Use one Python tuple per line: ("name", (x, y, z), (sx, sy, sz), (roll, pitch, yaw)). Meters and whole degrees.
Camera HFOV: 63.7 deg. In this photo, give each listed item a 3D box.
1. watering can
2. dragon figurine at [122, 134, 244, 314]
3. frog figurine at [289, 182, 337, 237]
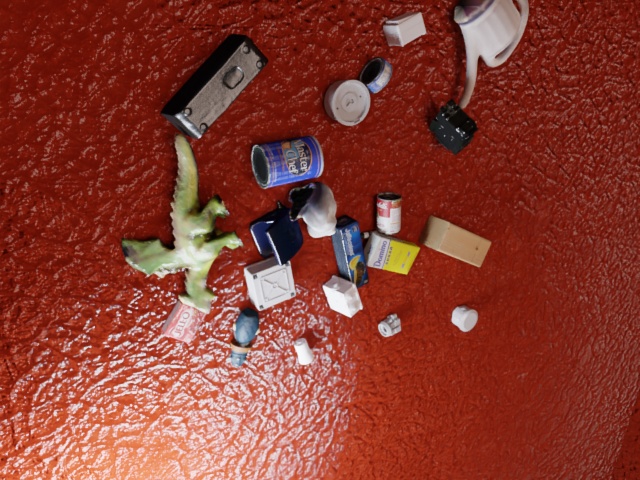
("watering can", (0.438, -0.545, 1.383), (0.221, 0.349, 0.105), (38, -4, -34))
("dragon figurine", (-0.313, -0.009, 1.129), (0.244, 0.403, 0.124), (-29, 29, -10))
("frog figurine", (0.004, -0.064, 1.276), (0.157, 0.122, 0.140), (39, 10, -37))
